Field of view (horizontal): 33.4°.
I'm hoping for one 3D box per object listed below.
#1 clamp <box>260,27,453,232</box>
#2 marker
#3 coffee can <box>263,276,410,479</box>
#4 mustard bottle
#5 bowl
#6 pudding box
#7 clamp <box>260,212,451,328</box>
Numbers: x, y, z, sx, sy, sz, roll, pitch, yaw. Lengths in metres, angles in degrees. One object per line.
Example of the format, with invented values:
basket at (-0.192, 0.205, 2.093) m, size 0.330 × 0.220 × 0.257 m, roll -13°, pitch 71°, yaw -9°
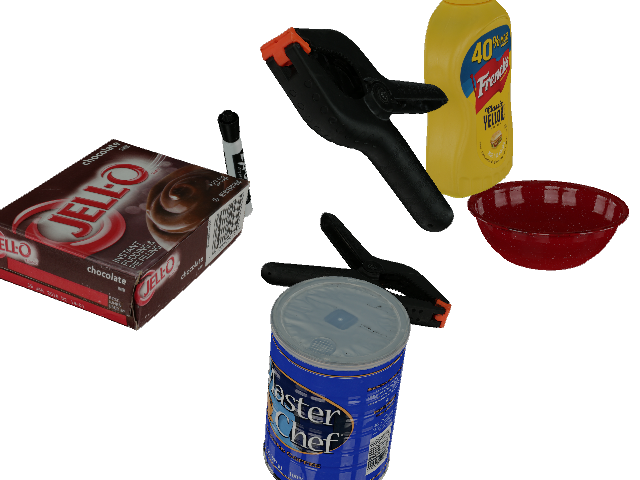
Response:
clamp at (0.032, -0.077, 0.698) m, size 0.171 × 0.120 × 0.039 m, roll 20°, pitch -42°, yaw -40°
marker at (-0.078, -0.070, 0.977) m, size 0.020 × 0.020 × 0.121 m, roll 0°, pitch -44°, yaw 5°
coffee can at (0.010, 0.113, 0.817) m, size 0.103 × 0.140 × 0.103 m, roll 3°, pitch 35°, yaw -2°
mustard bottle at (0.123, -0.138, 0.885) m, size 0.058 × 0.192 × 0.096 m, roll 17°, pitch 33°, yaw 38°
bowl at (0.231, -0.012, 1.096) m, size 0.162 × 0.055 × 0.162 m, roll -1°, pitch 22°, yaw 0°
pudding box at (-0.102, -0.007, 0.553) m, size 0.090 × 0.039 × 0.113 m, roll 19°, pitch 31°, yaw 18°
clamp at (0.046, 0.046, 1.218) m, size 0.210 × 0.036 × 0.164 m, roll 30°, pitch 36°, yaw 21°
